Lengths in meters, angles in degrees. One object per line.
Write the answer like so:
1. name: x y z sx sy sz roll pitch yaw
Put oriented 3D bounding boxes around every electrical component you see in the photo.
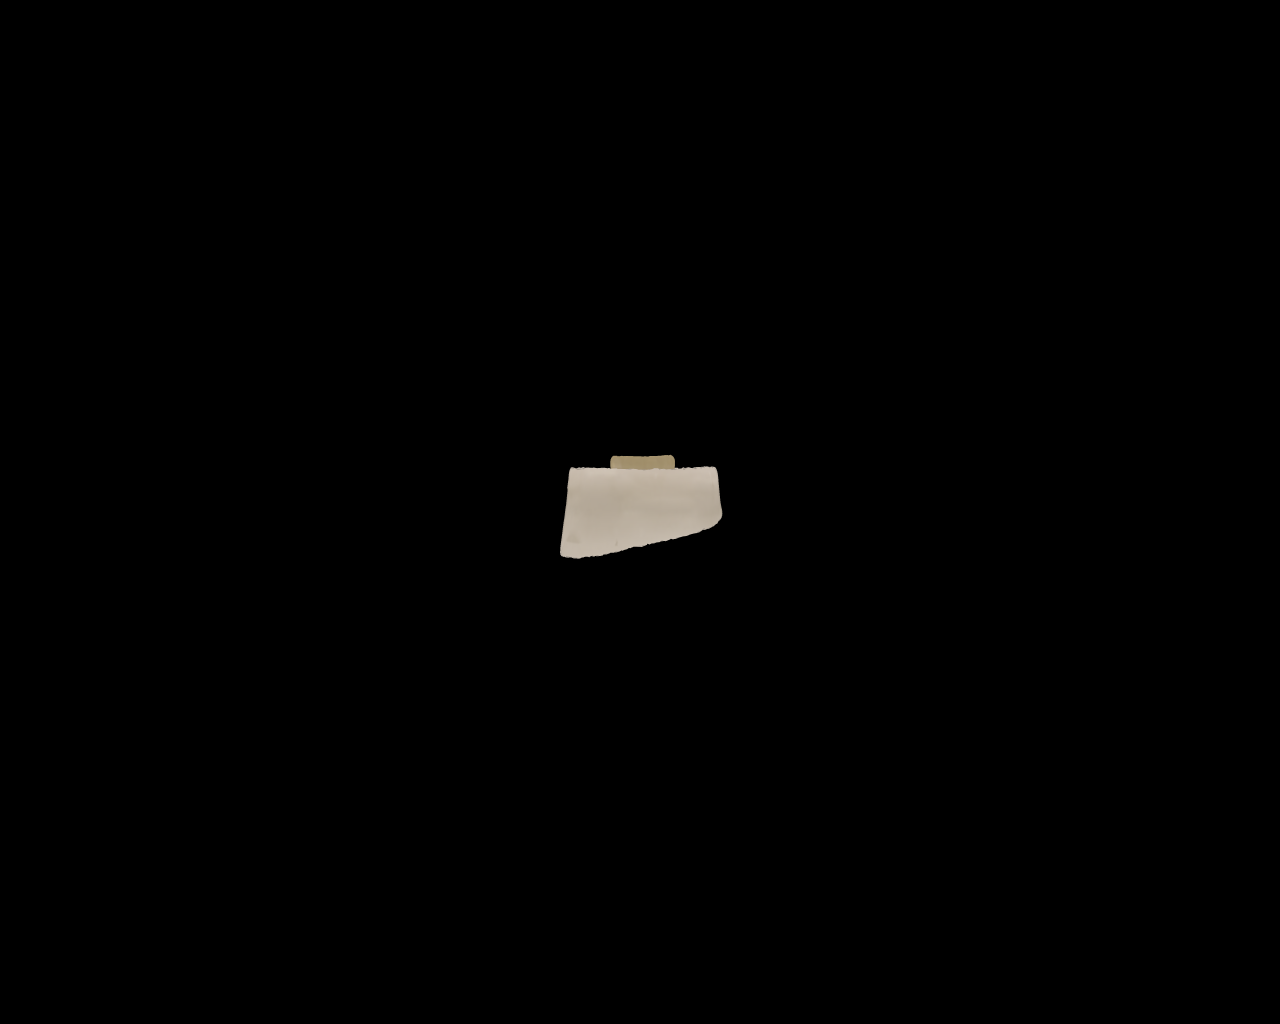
1. electrical component: 0.001 -0.003 0.650 0.099 0.064 0.099 0 2 0
